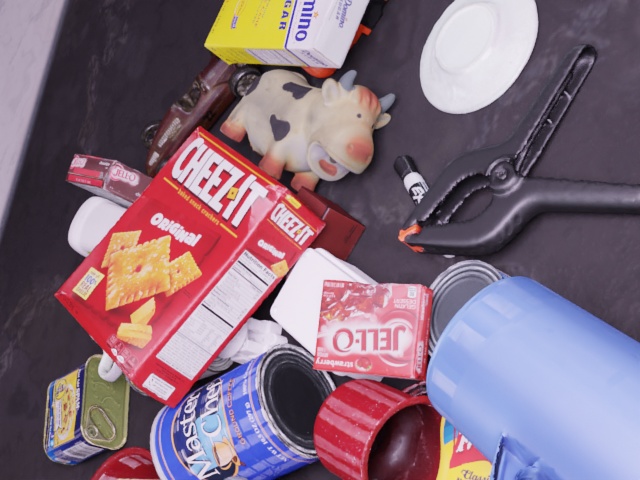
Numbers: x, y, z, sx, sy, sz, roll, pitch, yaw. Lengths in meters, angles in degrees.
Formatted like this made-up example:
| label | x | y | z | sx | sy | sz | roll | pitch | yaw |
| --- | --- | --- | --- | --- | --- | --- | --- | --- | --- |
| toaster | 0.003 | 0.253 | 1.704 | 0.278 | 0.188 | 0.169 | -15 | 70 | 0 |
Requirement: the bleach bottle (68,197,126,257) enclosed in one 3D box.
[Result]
| label | x | y | z | sx | sy | sz | roll | pitch | yaw |
| --- | --- | --- | --- | --- | --- | --- | --- | --- | --- |
| bleach bottle | -0.156 | 0.014 | 1.101 | 0.251 | 0.102 | 0.068 | 13 | 74 | 49 |

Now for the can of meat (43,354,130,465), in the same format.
| label | x | y | z | sx | sy | sz | roll | pitch | yaw |
| --- | --- | --- | --- | --- | --- | --- | --- | --- | --- |
| can of meat | -0.254 | 0.187 | 1.157 | 0.084 | 0.057 | 0.102 | -29 | 51 | 38 |

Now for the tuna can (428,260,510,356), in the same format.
| label | x | y | z | sx | sy | sz | roll | pitch | yaw |
| --- | --- | --- | --- | --- | --- | --- | --- | --- | --- |
| tuna can | 0.120 | 0.061 | 0.833 | 0.086 | 0.033 | 0.086 | -24 | 55 | 38 |

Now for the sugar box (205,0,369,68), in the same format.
| label | x | y | z | sx | sy | sz | roll | pitch | yaw |
| --- | --- | --- | --- | --- | --- | --- | --- | --- | --- |
| sugar box | -0.033 | -0.219 | 1.045 | 0.177 | 0.048 | 0.093 | 11 | 75 | 51 |

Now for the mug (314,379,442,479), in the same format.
| label | x | y | z | sx | sy | sz | roll | pitch | yaw |
| --- | --- | --- | --- | --- | --- | --- | --- | --- | --- |
| mug | 0.057 | 0.148 | 0.826 | 0.117 | 0.093 | 0.082 | -40 | 27 | -20 |

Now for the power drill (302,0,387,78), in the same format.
| label | x | y | z | sx | sy | sz | roll | pitch | yaw |
| --- | --- | --- | --- | --- | --- | --- | --- | --- | --- |
| power drill | 0.008 | -0.280 | 1.107 | 0.184 | 0.057 | 0.188 | -54 | 41 | 13 |

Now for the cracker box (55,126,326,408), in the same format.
| label | x | y | z | sx | sy | sz | roll | pitch | yaw |
| --- | --- | --- | --- | --- | --- | --- | --- | --- | --- |
| cracker box | -0.123 | 0.018 | 0.968 | 0.213 | 0.072 | 0.164 | -51 | 44 | -3 |

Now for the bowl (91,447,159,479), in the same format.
| label | x | y | z | sx | sy | sz | roll | pitch | yaw |
| --- | --- | --- | --- | --- | --- | --- | --- | --- | --- |
| bowl | -0.173 | 0.283 | 1.020 | 0.162 | 0.055 | 0.162 | -23 | 55 | 38 |

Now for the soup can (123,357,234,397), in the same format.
| label | x | y | z | sx | sy | sz | roll | pitch | yaw |
| --- | --- | --- | --- | --- | --- | --- | --- | --- | --- |
| soup can | -0.140 | 0.111 | 1.062 | 0.102 | 0.068 | 0.068 | -24 | 55 | 37 |

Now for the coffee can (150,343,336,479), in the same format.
| label | x | y | z | sx | sy | sz | roll | pitch | yaw |
| --- | --- | --- | --- | --- | --- | --- | --- | --- | --- |
| coffee can | -0.064 | 0.164 | 0.928 | 0.141 | 0.102 | 0.103 | -32 | 50 | 33 |

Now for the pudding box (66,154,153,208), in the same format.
| label | x | y | z | sx | sy | sz | roll | pitch | yaw |
| --- | --- | --- | --- | --- | --- | --- | --- | --- | --- |
| pudding box | -0.213 | -0.057 | 1.189 | 0.090 | 0.113 | 0.039 | 14 | 78 | 49 |

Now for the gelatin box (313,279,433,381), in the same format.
| label | x | y | z | sx | sy | sz | roll | pitch | yaw |
| --- | --- | --- | --- | --- | --- | --- | --- | --- | --- |
| gelatin box | 0.042 | 0.070 | 0.840 | 0.089 | 0.030 | 0.073 | 2 | 81 | 28 |

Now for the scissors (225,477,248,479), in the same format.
| label | x | y | z | sx | sy | sz | roll | pitch | yaw |
| --- | --- | --- | --- | --- | --- | --- | --- | --- | --- |
| scissors | -0.035 | 0.278 | 0.835 | 0.096 | 0.016 | 0.202 | -41 | 58 | 42 |

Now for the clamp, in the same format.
| label | x | y | z | sx | sy | sz | roll | pitch | yaw |
| --- | --- | --- | --- | --- | --- | --- | --- | --- | --- |
| clamp | 0.157 | -0.040 | 0.833 | 0.210 | 0.036 | 0.164 | -36 | 47 | 19 |

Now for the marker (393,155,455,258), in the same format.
| label | x | y | z | sx | sy | sz | roll | pitch | yaw |
| --- | --- | --- | --- | --- | --- | --- | --- | --- | --- |
| marker | 0.091 | -0.032 | 0.923 | 0.020 | 0.020 | 0.121 | -46 | 44 | 21 |

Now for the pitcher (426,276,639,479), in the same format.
| label | x | y | z | sx | sy | sz | roll | pitch | yaw |
| --- | --- | --- | --- | --- | --- | --- | --- | --- | --- |
| pitcher | 0.171 | 0.128 | 0.625 | 0.243 | 0.149 | 0.145 | 38 | 95 | 38 |

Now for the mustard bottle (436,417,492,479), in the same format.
| label | x | y | z | sx | sy | sz | roll | pitch | yaw |
| --- | --- | --- | --- | --- | --- | --- | --- | --- | --- |
| mustard bottle | 0.130 | 0.148 | 0.761 | 0.096 | 0.058 | 0.191 | 3 | 72 | 41 |

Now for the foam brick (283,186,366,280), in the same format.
| label | x | y | z | sx | sy | sz | roll | pitch | yaw |
| --- | --- | --- | --- | --- | --- | --- | --- | --- | --- |
| foam brick | -0.006 | 0.001 | 0.986 | 0.078 | 0.052 | 0.051 | -58 | 41 | 6 |
